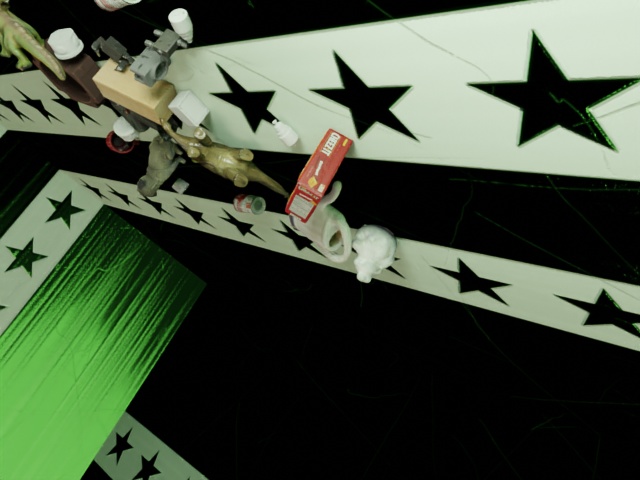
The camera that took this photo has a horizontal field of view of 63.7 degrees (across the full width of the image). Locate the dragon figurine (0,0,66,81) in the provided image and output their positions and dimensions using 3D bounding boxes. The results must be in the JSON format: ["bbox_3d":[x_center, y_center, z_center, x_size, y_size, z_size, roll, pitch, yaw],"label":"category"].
[{"bbox_3d":[-0.840,-0.605,1.394,0.414,0.124,0.237,32,151,24],"label":"dragon figurine"}]

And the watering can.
[{"bbox_3d":[0.005,-0.075,1.496,0.227,0.105,0.339,33,148,33],"label":"watering can"}]

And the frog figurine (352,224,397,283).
[{"bbox_3d":[0.148,0.040,1.497,0.136,0.162,0.121,36,158,-15],"label":"frog figurine"}]
